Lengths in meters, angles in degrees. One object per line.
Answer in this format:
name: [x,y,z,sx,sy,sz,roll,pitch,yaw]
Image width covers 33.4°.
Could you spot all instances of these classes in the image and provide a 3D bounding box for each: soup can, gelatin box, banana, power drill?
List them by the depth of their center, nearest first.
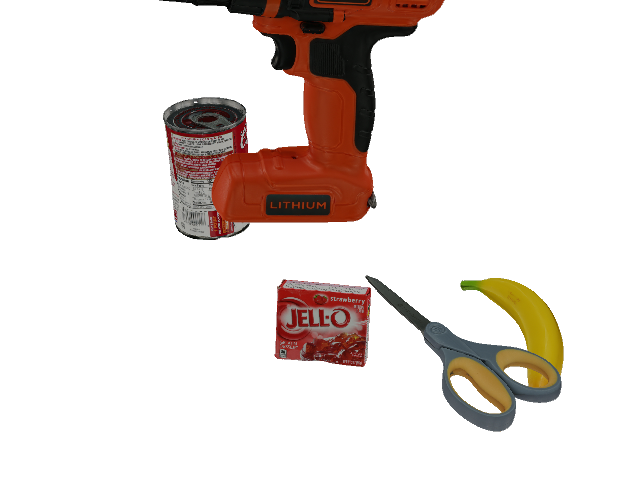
power drill: [-0.024,-0.100,0.653,0.184,0.188,0.057,1,37,-11]
soup can: [-0.093,-0.059,0.890,0.068,0.102,0.068,-1,30,1]
gelatin box: [0.002,0.079,1.023,0.089,0.073,0.030,5,15,9]
banana: [0.218,0.095,1.135,0.069,0.037,0.198,-28,36,0]

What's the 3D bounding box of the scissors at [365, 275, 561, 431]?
scissors: [0.110,0.075,0.815,0.096,0.016,0.202,-6,31,-15]
